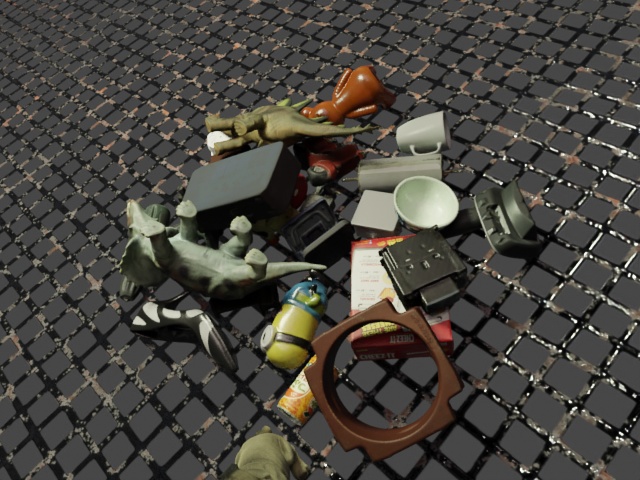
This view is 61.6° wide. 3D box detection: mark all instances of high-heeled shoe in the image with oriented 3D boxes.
[{"bbox_3d":[-0.256,0.186,0.984,0.145,0.086,0.249,-38,49,-9],"label":"high-heeled shoe"}]

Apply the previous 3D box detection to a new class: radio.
[{"bbox_3d":[-0.156,-0.096,1.028,0.230,0.073,0.131,-12,49,31],"label":"radio"}]

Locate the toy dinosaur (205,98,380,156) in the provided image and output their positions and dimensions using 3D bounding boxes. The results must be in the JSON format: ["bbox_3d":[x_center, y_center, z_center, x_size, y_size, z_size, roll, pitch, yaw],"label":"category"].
[{"bbox_3d":[-0.091,-0.241,1.152,0.198,0.104,0.472,-35,38,-31],"label":"toy dinosaur"}]

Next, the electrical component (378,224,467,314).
[{"bbox_3d":[0.172,0.053,0.877,0.115,0.058,0.134,-26,53,-2],"label":"electrical component"}]

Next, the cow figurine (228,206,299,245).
[{"bbox_3d":[-0.115,-0.052,1.087,0.195,0.127,0.085,15,63,28],"label":"cow figurine"}]

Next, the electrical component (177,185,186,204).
[{"bbox_3d":[-0.275,-0.083,1.177,0.063,0.093,0.021,8,55,23],"label":"electrical component"}]

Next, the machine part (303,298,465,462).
[{"bbox_3d":[0.094,0.205,0.807,0.201,0.087,0.201,-31,76,7],"label":"machine part"}]

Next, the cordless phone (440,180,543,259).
[{"bbox_3d":[0.294,-0.017,0.984,0.184,0.088,0.147,-19,51,16],"label":"cordless phone"}]

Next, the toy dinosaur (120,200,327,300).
[{"bbox_3d":[-0.203,0.045,0.986,0.405,0.192,0.131,22,48,3],"label":"toy dinosaur"}]

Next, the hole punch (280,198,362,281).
[{"bbox_3d":[-0.002,-0.003,1.022,0.142,0.115,0.092,-39,60,-12],"label":"hole punch"}]

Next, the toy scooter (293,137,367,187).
[{"bbox_3d":[0.023,-0.180,1.162,0.135,0.075,0.184,-22,35,-6],"label":"toy scooter"}]

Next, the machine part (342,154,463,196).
[{"bbox_3d":[0.166,-0.131,1.095,0.243,0.079,0.079,-4,54,14],"label":"machine part"}]

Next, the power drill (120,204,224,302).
[{"bbox_3d":[-0.309,0.018,1.132,0.207,0.085,0.232,-14,51,15],"label":"power drill"}]

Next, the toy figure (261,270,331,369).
[{"bbox_3d":[-0.036,0.141,0.951,0.089,0.082,0.180,18,59,28],"label":"toy figure"}]

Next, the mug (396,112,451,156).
[{"bbox_3d":[0.219,-0.212,1.144,0.107,0.080,0.109,-7,57,25],"label":"mug"}]

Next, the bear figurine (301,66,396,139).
[{"bbox_3d":[0.063,-0.309,1.251,0.196,0.132,0.120,-40,85,22],"label":"bear figurine"}]

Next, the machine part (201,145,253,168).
[{"bbox_3d":[-0.191,-0.141,1.221,0.179,0.056,0.179,-8,52,10],"label":"machine part"}]

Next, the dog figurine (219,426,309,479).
[{"bbox_3d":[-0.092,0.326,0.759,0.121,0.190,0.172,-26,50,-4],"label":"dog figurine"}]

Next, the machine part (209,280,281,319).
[{"bbox_3d":[-0.145,0.111,1.032,0.139,0.039,0.084,-12,57,6],"label":"machine part"}]

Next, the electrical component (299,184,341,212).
[{"bbox_3d":[0.000,-0.073,1.120,0.078,0.045,0.102,21,63,27],"label":"electrical component"}]
